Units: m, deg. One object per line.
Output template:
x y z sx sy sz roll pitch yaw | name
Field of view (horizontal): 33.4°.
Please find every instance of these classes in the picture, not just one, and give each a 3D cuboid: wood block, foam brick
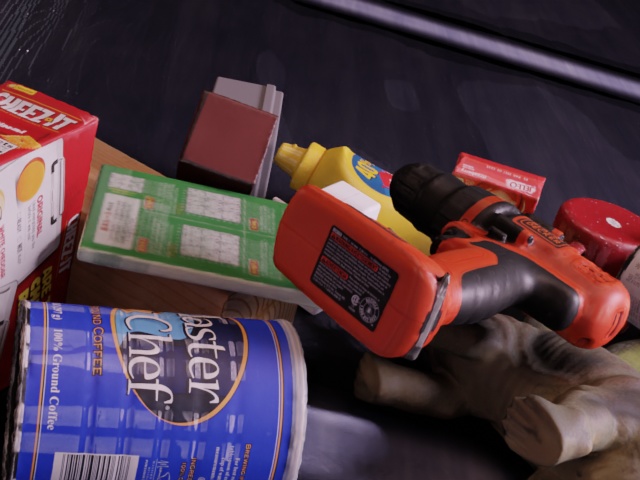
-0.122 0.013 0.688 0.206 0.090 0.090 29 29 24 | wood block
-0.063 -0.057 0.709 0.051 0.053 0.078 19 -12 -6 | foam brick

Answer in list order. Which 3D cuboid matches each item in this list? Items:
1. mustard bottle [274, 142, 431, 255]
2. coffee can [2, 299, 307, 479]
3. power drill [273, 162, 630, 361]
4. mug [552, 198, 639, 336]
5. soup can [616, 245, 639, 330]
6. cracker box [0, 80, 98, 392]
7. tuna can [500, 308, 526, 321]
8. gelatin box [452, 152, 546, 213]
0.051 -0.025 0.844 0.191 0.058 0.096 28 17 2 | mustard bottle
-0.088 0.087 0.554 0.140 0.103 0.103 6 29 -17 | coffee can
0.065 0.004 0.617 0.187 0.057 0.185 -4 31 -46 | power drill
0.211 0.021 0.853 0.117 0.082 0.093 -14 40 -44 | mug
0.257 0.047 0.718 0.068 0.068 0.102 -9 35 -39 | soup can
-0.211 0.026 0.539 0.072 0.164 0.213 25 29 13 | cracker box
0.145 0.047 0.768 0.086 0.086 0.033 25 27 17 | tuna can
0.140 -0.025 0.892 0.073 0.089 0.030 19 50 7 | gelatin box
